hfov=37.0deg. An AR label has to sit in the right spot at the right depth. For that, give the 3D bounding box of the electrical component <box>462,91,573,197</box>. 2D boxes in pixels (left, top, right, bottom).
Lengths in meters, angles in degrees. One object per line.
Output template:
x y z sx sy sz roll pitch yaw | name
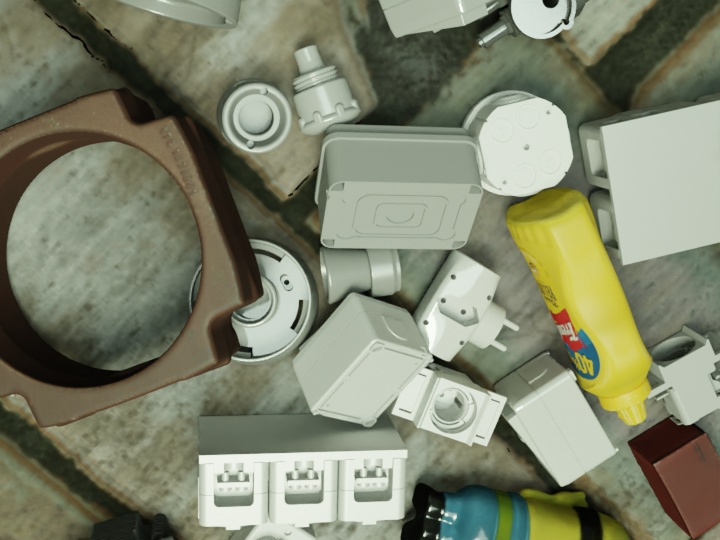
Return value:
0.118 -0.094 0.811 0.080 0.051 0.080 -2 101 -8 | electrical component

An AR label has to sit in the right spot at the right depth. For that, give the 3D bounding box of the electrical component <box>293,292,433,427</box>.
-0.004 0.069 0.807 0.062 0.061 0.096 19 122 -39 | electrical component

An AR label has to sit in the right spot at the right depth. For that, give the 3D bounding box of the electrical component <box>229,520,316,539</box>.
-0.071 0.222 0.829 0.047 0.076 0.065 36 93 -13 | electrical component

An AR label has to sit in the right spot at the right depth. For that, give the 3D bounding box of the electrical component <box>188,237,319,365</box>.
-0.081 0.024 0.810 0.099 0.064 0.099 0 88 -2 | electrical component

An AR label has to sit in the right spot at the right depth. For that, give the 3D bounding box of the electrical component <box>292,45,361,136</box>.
-0.030 -0.132 0.787 0.048 0.048 0.062 -20 96 -4 | electrical component

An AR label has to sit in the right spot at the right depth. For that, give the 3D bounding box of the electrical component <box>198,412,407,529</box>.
-0.046 0.152 0.813 0.150 0.089 0.061 0 101 -9 | electrical component

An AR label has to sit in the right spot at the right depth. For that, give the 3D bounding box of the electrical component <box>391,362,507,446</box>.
0.066 0.100 0.834 0.081 0.064 0.042 21 98 -11 | electrical component

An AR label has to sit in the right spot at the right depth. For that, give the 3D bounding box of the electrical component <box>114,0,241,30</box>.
-0.128 -0.209 0.727 0.108 0.108 0.060 14 92 -11 | electrical component

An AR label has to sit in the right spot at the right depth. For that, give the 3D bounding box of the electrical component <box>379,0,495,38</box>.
0.056 -0.202 0.764 0.062 0.096 0.061 -32 105 -31 | electrical component

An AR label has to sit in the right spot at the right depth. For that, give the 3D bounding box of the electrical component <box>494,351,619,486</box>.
0.154 0.124 0.852 0.061 0.061 0.096 -33 103 -1 | electrical component

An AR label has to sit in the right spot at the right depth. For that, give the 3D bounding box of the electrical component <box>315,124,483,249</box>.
0.027 -0.061 0.785 0.113 0.057 0.078 1 143 -9 | electrical component

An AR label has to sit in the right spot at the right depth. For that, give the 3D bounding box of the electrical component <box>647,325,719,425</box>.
0.264 0.087 0.872 0.081 0.042 0.063 -28 105 -2 | electrical component

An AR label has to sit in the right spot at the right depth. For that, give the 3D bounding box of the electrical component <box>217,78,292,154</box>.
-0.076 -0.111 0.781 0.055 0.047 0.055 -2 101 -8 | electrical component

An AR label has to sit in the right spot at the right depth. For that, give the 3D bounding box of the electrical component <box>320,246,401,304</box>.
0.000 0.000 0.815 0.055 0.045 0.045 -8 102 -7 | electrical component

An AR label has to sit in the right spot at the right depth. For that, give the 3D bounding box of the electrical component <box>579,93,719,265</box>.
0.272 -0.080 0.832 0.186 0.060 0.105 -13 102 -6 | electrical component

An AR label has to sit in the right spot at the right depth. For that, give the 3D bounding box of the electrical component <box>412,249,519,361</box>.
0.086 0.035 0.835 0.079 0.043 0.077 30 95 -13 | electrical component
